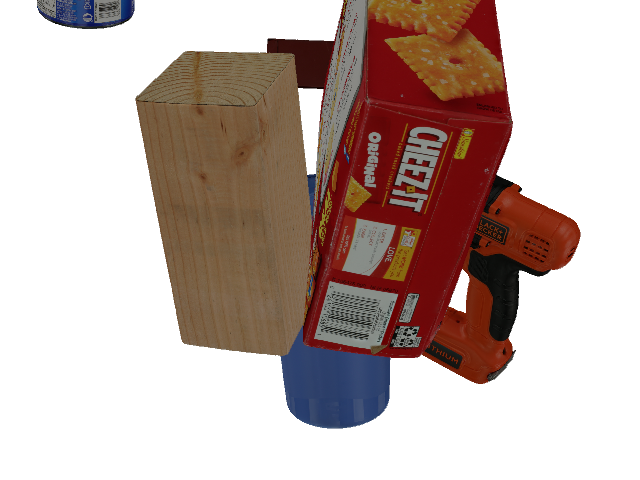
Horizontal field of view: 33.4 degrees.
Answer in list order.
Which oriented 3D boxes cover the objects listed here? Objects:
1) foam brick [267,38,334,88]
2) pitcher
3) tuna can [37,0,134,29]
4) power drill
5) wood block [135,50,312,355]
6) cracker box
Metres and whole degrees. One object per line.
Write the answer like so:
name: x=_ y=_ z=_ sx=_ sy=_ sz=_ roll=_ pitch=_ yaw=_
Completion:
foam brick: x=-0.015 y=-0.189 z=1.145 sx=0.078 sy=0.051 sz=0.053 roll=0 pitch=11 yaw=-13
pitcher: x=0.001 y=0.061 z=1.072 sx=0.144 sy=0.243 sz=0.149 roll=-20 pitch=26 yaw=-36
tuna can: x=-0.205 y=-0.216 z=0.934 sx=0.086 sy=0.034 sz=0.086 roll=5 pitch=33 yaw=-4
power drill: x=0.119 y=0.022 z=0.932 sx=0.185 sy=0.188 sz=0.057 roll=29 pitch=43 yaw=24
wood block: x=-0.063 y=-0.026 z=0.793 sx=0.090 sy=0.206 sz=0.090 roll=5 pitch=33 yaw=18
cracker box: x=0.041 y=-0.071 z=0.562 sx=0.072 sy=0.213 sz=0.164 roll=9 pitch=-46 yaw=-4
